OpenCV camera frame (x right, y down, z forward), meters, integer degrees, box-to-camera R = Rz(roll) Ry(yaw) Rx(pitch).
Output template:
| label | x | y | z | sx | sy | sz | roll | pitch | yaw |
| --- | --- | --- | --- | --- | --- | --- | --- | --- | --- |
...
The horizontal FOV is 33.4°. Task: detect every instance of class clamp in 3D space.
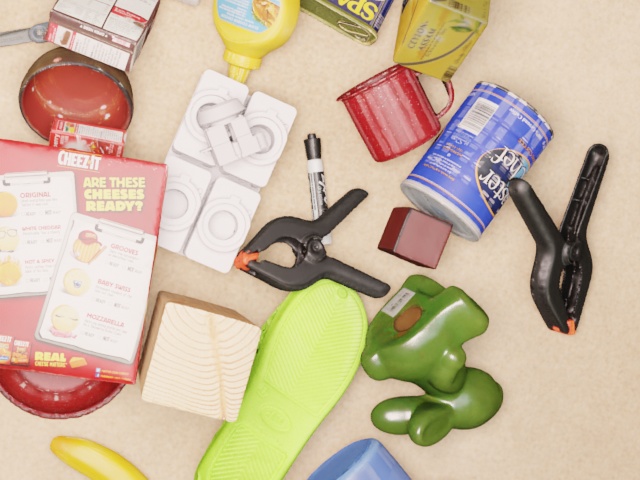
| label | x | y | z | sx | sy | sz | roll | pitch | yaw |
| --- | --- | --- | --- | --- | --- | --- | --- | --- | --- |
| clamp | -0.007 | 0.001 | 1.114 | 0.171 | 0.039 | 0.120 | 3 | 69 | -28 |
| clamp | 0.271 | 0.002 | 1.173 | 0.164 | 0.036 | 0.210 | -28 | 119 | -35 |

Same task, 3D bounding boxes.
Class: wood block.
| label | x | y | z | sx | sy | sz | roll | pitch | yaw |
| --- | --- | --- | --- | --- | --- | --- | --- | --- | --- |
| wood block | -0.122 | 0.107 | 1.039 | 0.090 | 0.206 | 0.091 | 16 | 87 | -10 |

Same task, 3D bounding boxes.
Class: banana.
| label | x | y | z | sx | sy | sz | roll | pitch | yaw |
| --- | --- | --- | --- | --- | --- | --- | --- | --- | --- |
| banana | -0.202 | 0.275 | 1.112 | 0.069 | 0.037 | 0.198 | -32 | 96 | -11 |

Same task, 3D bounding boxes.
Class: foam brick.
| label | x | y | z | sx | sy | sz | roll | pitch | yaw |
| --- | --- | --- | --- | --- | --- | --- | --- | --- | --- |
| foam brick | 0.100 | -0.003 | 1.143 | 0.053 | 0.078 | 0.051 | 22 | 88 | -8 |

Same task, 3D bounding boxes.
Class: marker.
| label | x | y | z | sx | sy | sz | roll | pitch | yaw |
| --- | --- | --- | --- | --- | --- | --- | --- | --- | --- |
| marker | -0.002 | -0.055 | 1.154 | 0.020 | 0.020 | 0.121 | -7 | 92 | -10 |

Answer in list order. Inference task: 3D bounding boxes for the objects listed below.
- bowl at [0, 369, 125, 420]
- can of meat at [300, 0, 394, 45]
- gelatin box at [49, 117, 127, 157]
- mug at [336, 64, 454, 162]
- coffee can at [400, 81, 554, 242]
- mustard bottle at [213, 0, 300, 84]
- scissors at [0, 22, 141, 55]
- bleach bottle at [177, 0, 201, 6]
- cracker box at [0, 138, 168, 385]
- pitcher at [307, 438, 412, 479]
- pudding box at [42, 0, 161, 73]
| label | x | y | z | sx | sy | sz | roll | pitch | yaw |
| --- | --- | --- | --- | --- | --- | --- | --- | --- | --- |
| bowl | -0.265 | 0.108 | 1.090 | 0.162 | 0.055 | 0.162 | 0 | 91 | -10 |
| can of meat | 0.032 | -0.271 | 1.139 | 0.102 | 0.057 | 0.084 | 28 | 83 | -9 |
| gelatin box | -0.239 | -0.076 | 1.082 | 0.073 | 0.030 | 0.089 | 10 | 128 | -12 |
| mug | 0.087 | -0.140 | 1.130 | 0.117 | 0.093 | 0.081 | -26 | 101 | 12 |
| coffee can | 0.167 | -0.083 | 1.141 | 0.102 | 0.103 | 0.140 | 38 | 84 | -9 |
| mustard bottle | -0.062 | -0.254 | 1.102 | 0.096 | 0.058 | 0.192 | 25 | 108 | 25 |
| scissors | -0.274 | -0.199 | 1.105 | 0.201 | 0.016 | 0.096 | -28 | 95 | -9 |
| bleach bottle | -0.225 | -0.331 | 1.090 | 0.250 | 0.068 | 0.102 | 22 | 86 | -7 |
| cracker box | -0.242 | 0.022 | 1.027 | 0.164 | 0.072 | 0.214 | 8 | 89 | -10 |
| pitcher | 0.096 | 0.326 | 1.125 | 0.145 | 0.149 | 0.243 | -35 | 94 | 34 |
| pudding box | -0.213 | -0.222 | 1.055 | 0.090 | 0.113 | 0.039 | 20 | 126 | -8 |
